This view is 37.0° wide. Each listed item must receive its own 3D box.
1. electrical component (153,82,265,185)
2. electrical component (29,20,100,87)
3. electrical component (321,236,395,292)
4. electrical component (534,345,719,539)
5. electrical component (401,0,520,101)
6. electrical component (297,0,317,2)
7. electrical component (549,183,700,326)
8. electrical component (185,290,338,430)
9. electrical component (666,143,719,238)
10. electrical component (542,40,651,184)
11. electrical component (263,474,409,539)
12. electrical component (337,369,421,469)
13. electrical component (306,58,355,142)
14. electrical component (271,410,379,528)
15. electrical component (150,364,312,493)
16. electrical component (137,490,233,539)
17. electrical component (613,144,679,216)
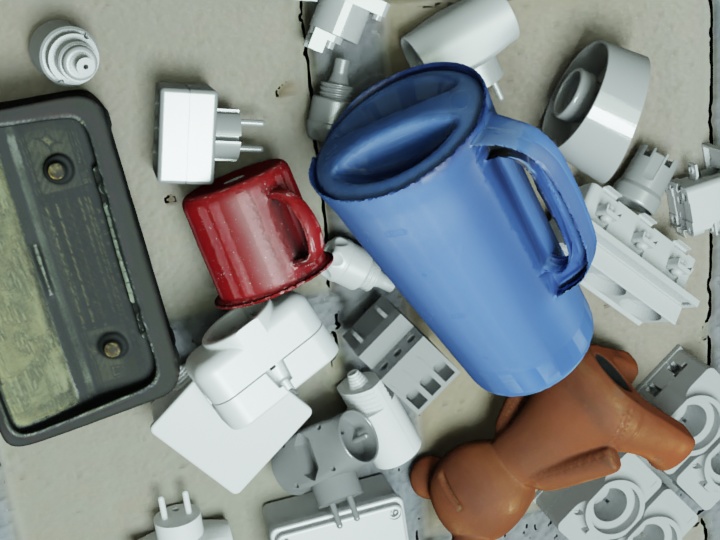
[{"bbox_3d":[-0.106,-0.096,0.764,0.077,0.047,0.065,1,105,-15],"label":"electrical component"},{"bbox_3d":[-0.193,-0.142,0.715,0.040,0.078,0.040,-12,115,-26],"label":"electrical component"},{"bbox_3d":[0.000,0.000,0.826,0.061,0.035,0.035,26,97,-23],"label":"electrical component"},{"bbox_3d":[0.257,0.174,0.930,0.186,0.060,0.105,-47,111,1],"label":"electrical component"},{"bbox_3d":[0.082,-0.156,0.799,0.077,0.044,0.079,-31,111,-5],"label":"electrical component"},{"bbox_3d":[-0.073,-0.260,0.719,0.089,0.061,0.150,0,105,-15],"label":"electrical component"},{"bbox_3d":[0.207,-0.013,0.862,0.121,0.079,0.063,33,73,-21],"label":"electrical component"},{"bbox_3d":[-0.072,0.058,0.761,0.095,0.054,0.059,-38,108,-14],"label":"electrical component"},{"bbox_3d":[0.288,-0.059,0.884,0.064,0.042,0.081,-18,108,-6],"label":"electrical component"},{"bbox_3d":[0.182,-0.120,0.811,0.064,0.099,0.099,23,98,-14],"label":"electrical component"},{"bbox_3d":[-0.016,0.235,0.876,0.109,0.056,0.108,-12,108,-12],"label":"electrical component"},{"bbox_3d":[0.012,0.113,0.856,0.043,0.043,0.081,-31,110,-5],"label":"electrical component"},{"bbox_3d":[-0.018,-0.124,0.786,0.035,0.035,0.061,8,101,-17],"label":"electrical component"},{"bbox_3d":[-0.021,0.158,0.829,0.043,0.077,0.079,0,65,-52],"label":"electrical component"},{"bbox_3d":[-0.100,0.106,0.821,0.100,0.048,0.099,42,91,-21],"label":"electrical component"},{"bbox_3d":[-0.140,0.210,0.842,0.077,0.044,0.079,-11,107,-12],"label":"electrical component"},{"bbox_3d":[0.230,-0.073,0.866,0.040,0.040,0.046,29,91,-20],"label":"electrical component"}]
